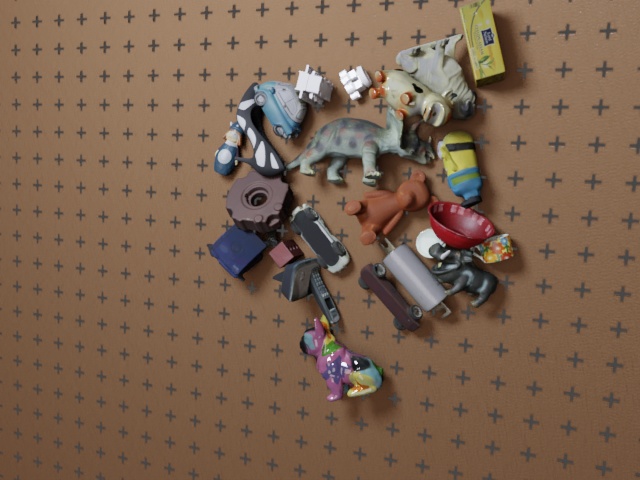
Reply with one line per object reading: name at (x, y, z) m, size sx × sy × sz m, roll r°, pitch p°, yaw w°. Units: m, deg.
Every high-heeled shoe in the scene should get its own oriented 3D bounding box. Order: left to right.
high-heeled shoe at (-0.141, -0.290, 1.399) m, size 0.145 × 0.086 × 0.248 m, roll 9°, pitch 85°, yaw 12°

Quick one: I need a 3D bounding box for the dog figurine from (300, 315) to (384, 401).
dog figurine at (0.051, 0.293, 1.384) m, size 0.192 × 0.108 × 0.219 m, roll -18°, pitch 86°, yaw 19°

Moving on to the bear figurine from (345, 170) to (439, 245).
bear figurine at (0.179, -0.081, 1.303) m, size 0.196 × 0.132 × 0.120 m, roll -23°, pitch 93°, yaw 24°

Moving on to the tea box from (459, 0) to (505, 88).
tea box at (0.371, -0.445, 1.226) m, size 0.068 × 0.098 × 0.169 m, roll -14°, pitch 92°, yaw 18°

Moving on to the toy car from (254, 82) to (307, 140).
toy car at (-0.089, -0.342, 1.369) m, size 0.103 × 0.109 × 0.161 m, roll -30°, pitch 89°, yaw 27°

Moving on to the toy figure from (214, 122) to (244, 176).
toy figure at (-0.241, -0.251, 1.457) m, size 0.064 × 0.058 × 0.154 m, roll 18°, pitch 101°, yaw -24°

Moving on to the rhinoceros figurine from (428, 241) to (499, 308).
rhinoceros figurine at (0.332, 0.076, 1.262) m, size 0.190 × 0.073 × 0.112 m, roll 32°, pitch 114°, yaw -10°

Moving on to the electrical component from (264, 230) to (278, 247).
electrical component at (-0.145, -0.027, 1.441) m, size 0.045 × 0.078 × 0.102 m, roll -20°, pitch 94°, yaw -6°

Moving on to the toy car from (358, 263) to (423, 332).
toy car at (0.179, 0.142, 1.347) m, size 0.202 × 0.053 × 0.089 m, roll 48°, pitch 139°, yaw 8°

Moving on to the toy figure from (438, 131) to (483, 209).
toy figure at (0.338, -0.168, 1.269) m, size 0.089 × 0.082 × 0.180 m, roll -19°, pitch 81°, yaw 0°

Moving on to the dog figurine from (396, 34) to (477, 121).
dog figurine at (0.274, -0.368, 1.271) m, size 0.172 × 0.121 × 0.190 m, roll 8°, pitch 119°, yaw 50°

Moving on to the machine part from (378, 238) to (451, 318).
machine part at (0.235, 0.091, 1.323) m, size 0.079 × 0.079 × 0.243 m, roll -43°, pitch 81°, yaw 16°

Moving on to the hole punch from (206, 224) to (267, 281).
hole punch at (-0.215, 0.024, 1.425) m, size 0.142 × 0.116 × 0.092 m, roll 46°, pitch 147°, yaw 6°

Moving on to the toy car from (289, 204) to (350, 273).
toy car at (-0.003, -0.004, 1.402) m, size 0.073 × 0.056 × 0.202 m, roll -42°, pitch 80°, yaw 22°

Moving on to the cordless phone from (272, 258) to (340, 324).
cordless phone at (-0.025, 0.142, 1.371) m, size 0.089 × 0.146 × 0.184 m, roll -33°, pitch 82°, yaw 25°

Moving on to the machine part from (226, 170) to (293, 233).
machine part at (-0.159, -0.104, 1.401) m, size 0.179 × 0.056 × 0.179 m, roll -6°, pitch 59°, yaw 10°

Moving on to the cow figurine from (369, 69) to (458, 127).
cow figurine at (0.220, -0.320, 1.220) m, size 0.195 × 0.127 × 0.085 m, roll 46°, pitch 145°, yaw 30°

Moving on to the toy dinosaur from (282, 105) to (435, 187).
toy dinosaur at (0.072, -0.238, 1.333) m, size 0.405 × 0.131 × 0.192 m, roll 9°, pitch 81°, yaw 23°
